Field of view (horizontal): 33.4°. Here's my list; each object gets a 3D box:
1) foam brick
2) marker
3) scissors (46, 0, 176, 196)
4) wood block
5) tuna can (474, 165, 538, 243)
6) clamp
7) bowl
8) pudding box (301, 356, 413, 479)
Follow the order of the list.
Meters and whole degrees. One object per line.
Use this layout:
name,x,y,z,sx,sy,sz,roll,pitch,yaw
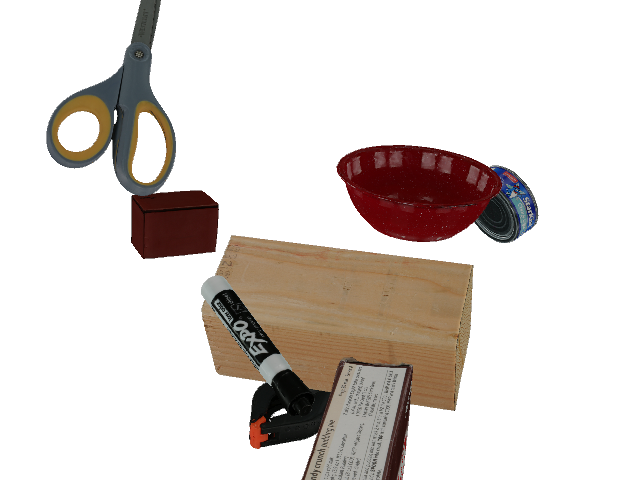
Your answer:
foam brick,-0.148,-0.017,1.075,0.078,0.051,0.053,-5,22,-22
marker,-0.039,0.064,0.655,0.020,0.020,0.121,0,34,-38
scissors,-0.148,-0.123,0.753,0.096,0.202,0.016,-1,-24,-20
wood block,0.017,0.068,0.889,0.206,0.090,0.091,7,-42,13
tuna can,0.205,-0.040,1.217,0.033,0.086,0.086,-33,15,-24
clamp,-0.018,0.149,1.080,0.171,0.039,0.120,-22,33,-38
bowl,0.095,-0.042,1.050,0.162,0.055,0.162,4,24,-2
pudding box,0.015,0.116,0.465,0.039,0.090,0.113,7,24,6
